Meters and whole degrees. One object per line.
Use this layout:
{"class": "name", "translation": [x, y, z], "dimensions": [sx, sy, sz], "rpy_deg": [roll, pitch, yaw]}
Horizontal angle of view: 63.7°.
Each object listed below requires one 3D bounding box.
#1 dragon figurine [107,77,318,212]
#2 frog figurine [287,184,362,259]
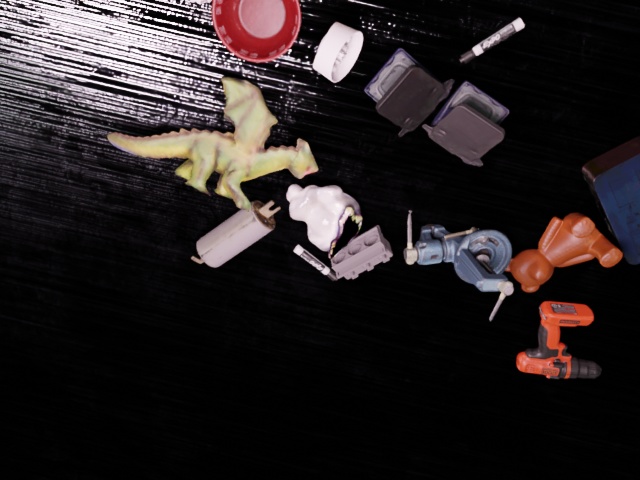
{"class": "dragon figurine", "translation": [-0.198, -0.208, 1.033], "dimensions": [0.409, 0.123, 0.241], "rpy_deg": [26, 99, -8]}
{"class": "frog figurine", "translation": [0.003, -0.054, 1.079], "dimensions": [0.161, 0.124, 0.134], "rpy_deg": [34, 132, 30]}
